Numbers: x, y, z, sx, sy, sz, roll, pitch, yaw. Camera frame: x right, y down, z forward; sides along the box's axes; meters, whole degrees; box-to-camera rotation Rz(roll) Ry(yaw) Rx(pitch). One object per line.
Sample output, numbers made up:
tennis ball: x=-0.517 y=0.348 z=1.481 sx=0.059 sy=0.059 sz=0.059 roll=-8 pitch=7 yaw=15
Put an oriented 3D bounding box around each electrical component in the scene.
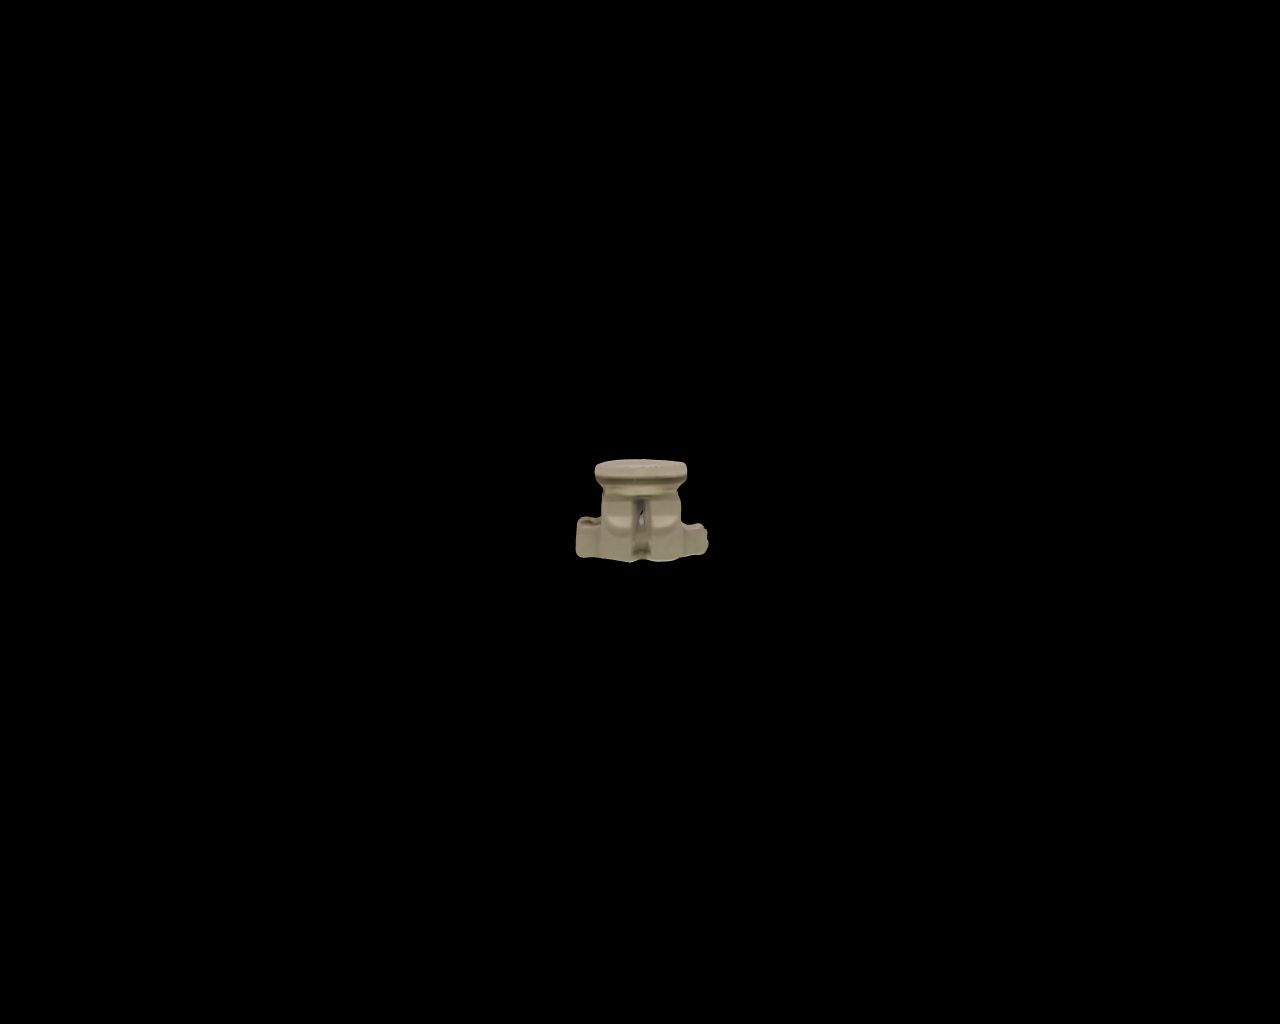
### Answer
electrical component: x=0.001 y=-0.003 z=0.650 sx=0.078 sy=0.057 sz=0.058 roll=0 pitch=8 yaw=0
